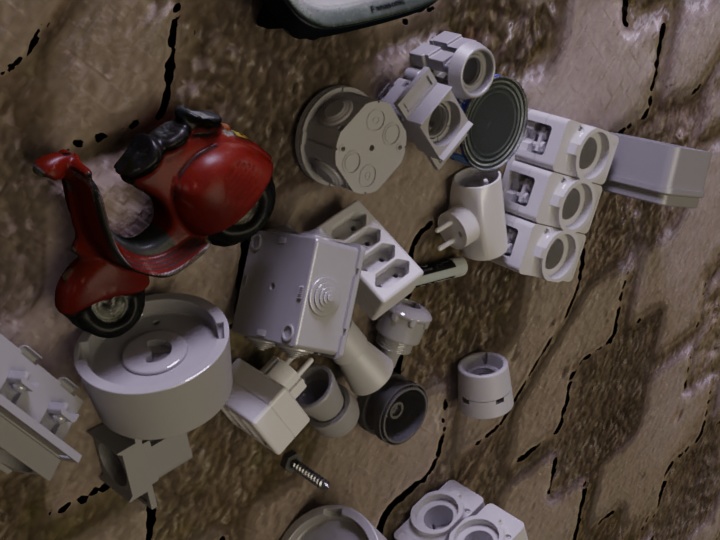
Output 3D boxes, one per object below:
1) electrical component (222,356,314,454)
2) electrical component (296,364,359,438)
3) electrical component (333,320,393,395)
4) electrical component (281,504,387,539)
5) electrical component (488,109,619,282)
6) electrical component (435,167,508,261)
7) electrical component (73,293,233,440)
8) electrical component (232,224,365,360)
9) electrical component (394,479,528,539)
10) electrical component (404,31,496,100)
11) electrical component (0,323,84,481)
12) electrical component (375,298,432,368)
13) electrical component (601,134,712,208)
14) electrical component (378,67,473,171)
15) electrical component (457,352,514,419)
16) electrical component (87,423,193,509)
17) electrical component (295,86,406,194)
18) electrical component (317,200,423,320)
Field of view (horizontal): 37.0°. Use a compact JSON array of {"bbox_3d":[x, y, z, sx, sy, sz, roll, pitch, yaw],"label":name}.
[{"bbox_3d":[-0.069,0.095,0.866,0.076,0.066,0.047,-47,134,-18],"label":"electrical component"},{"bbox_3d":[-0.030,0.114,0.927,0.045,0.045,0.055,-51,135,-14],"label":"electrical component"},{"bbox_3d":[-0.006,0.071,0.929,0.044,0.044,0.065,-48,121,-17],"label":"electrical component"},{"bbox_3d":[-0.018,0.272,0.968,0.108,0.108,0.060,-56,142,-10],"label":"electrical component"},{"bbox_3d":[0.185,-0.069,1.037,0.089,0.062,0.150,8,102,-45],"label":"electrical component"},{"bbox_3d":[0.097,-0.044,0.977,0.079,0.044,0.077,-31,127,-30],"label":"electrical component"},{"bbox_3d":[-0.142,0.073,0.761,0.108,0.108,0.060,-31,133,-30],"label":"electrical component"},{"bbox_3d":[-0.050,0.016,0.825,0.048,0.100,0.099,14,87,-41],"label":"electrical component"},{"bbox_3d":[0.068,0.301,1.060,0.186,0.105,0.060,-39,130,-25],"label":"electrical component"},{"bbox_3d":[0.079,-0.169,0.896,0.066,0.055,0.048,-36,129,-27],"label":"electrical component"},{"bbox_3d":[-0.240,0.079,0.697,0.121,0.079,0.063,53,48,-43],"label":"electrical component"},{"bbox_3d":[0.034,0.057,0.964,0.048,0.048,0.062,6,111,-45],"label":"electrical component"},{"bbox_3d":[0.283,-0.102,1.079,0.078,0.113,0.057,0,105,-43],"label":"electrical component"},{"bbox_3d":[0.050,-0.126,0.882,0.042,0.064,0.081,-52,135,-15],"label":"electrical component"},{"bbox_3d":[0.123,0.113,1.066,0.055,0.055,0.047,-25,120,-34],"label":"electrical component"},{"bbox_3d":[-0.163,0.133,0.812,0.064,0.042,0.081,-28,126,-34],"label":"electrical component"},{"bbox_3d":[-0.007,-0.102,0.848,0.080,0.051,0.080,-20,121,-37],"label":"electrical component"},{"bbox_3d":[0.000,0.000,0.891,0.047,0.083,0.075,-36,167,-27],"label":"electrical component"}]
